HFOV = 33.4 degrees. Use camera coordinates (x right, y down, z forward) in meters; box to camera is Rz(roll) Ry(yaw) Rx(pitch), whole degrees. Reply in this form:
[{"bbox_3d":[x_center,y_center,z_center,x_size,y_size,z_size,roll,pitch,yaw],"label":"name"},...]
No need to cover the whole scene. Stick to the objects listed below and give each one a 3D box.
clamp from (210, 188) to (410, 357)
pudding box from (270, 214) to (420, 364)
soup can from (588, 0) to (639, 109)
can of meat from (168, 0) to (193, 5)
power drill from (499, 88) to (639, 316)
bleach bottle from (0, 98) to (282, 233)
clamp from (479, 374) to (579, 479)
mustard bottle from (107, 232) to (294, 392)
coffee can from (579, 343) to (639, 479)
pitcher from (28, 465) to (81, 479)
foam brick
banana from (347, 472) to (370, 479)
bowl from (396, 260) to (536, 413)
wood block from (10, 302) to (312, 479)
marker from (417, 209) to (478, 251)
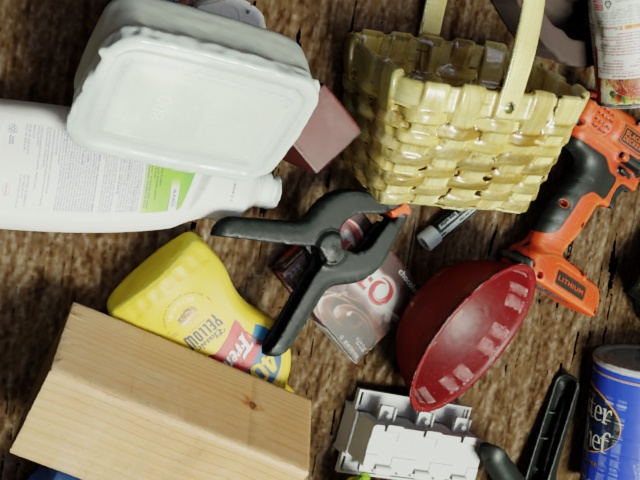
[{"bbox_3d":[-0.006,0.001,0.866,0.171,0.039,0.120,-38,115,-22],"label":"clamp"},{"bbox_3d":[0.025,0.036,0.928,0.090,0.039,0.113,-43,115,-11],"label":"pudding box"},{"bbox_3d":[0.267,-0.170,0.916,0.068,0.069,0.102,-17,109,-20],"label":"soup can"},{"bbox_3d":[-0.104,-0.204,0.788,0.084,0.102,0.057,-31,109,-13],"label":"can of meat"},{"bbox_3d":[0.266,-0.027,1.012,0.184,0.057,0.187,28,87,-28],"label":"power drill"},{"bbox_3d":[-0.149,-0.045,0.824,0.250,0.068,0.102,7,99,-27],"label":"bleach bottle"},{"bbox_3d":[0.210,0.242,1.040,0.164,0.036,0.210,-34,126,-41],"label":"clamp"},{"bbox_3d":[-0.081,0.091,0.884,0.096,0.058,0.191,-41,114,-4],"label":"mustard bottle"},{"bbox_3d":[0.313,0.183,1.050,0.102,0.103,0.140,-1,102,-23],"label":"coffee can"},{"bbox_3d":[-0.137,0.274,0.870,0.242,0.145,0.149,26,78,-22],"label":"pitcher"},{"bbox_3d":[-0.014,-0.094,0.863,0.053,0.078,0.051,-44,116,-9],"label":"foam brick"},{"bbox_3d":[0.078,0.249,0.982,0.197,0.070,0.037,25,65,-41],"label":"banana"},{"bbox_3d":[0.118,0.073,0.945,0.161,0.055,0.162,-35,147,-27],"label":"bowl"},{"bbox_3d":[-0.118,0.142,0.824,0.206,0.091,0.090,24,119,-13],"label":"wood block"},{"bbox_3d":[0.139,-0.034,0.974,0.121,0.020,0.020,-39,113,-12],"label":"marker"}]
